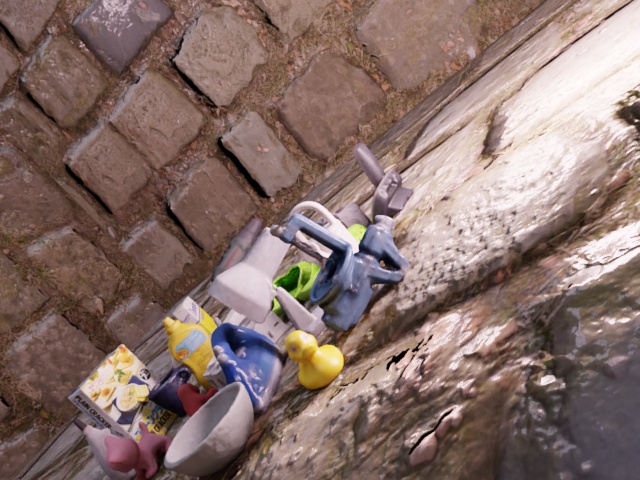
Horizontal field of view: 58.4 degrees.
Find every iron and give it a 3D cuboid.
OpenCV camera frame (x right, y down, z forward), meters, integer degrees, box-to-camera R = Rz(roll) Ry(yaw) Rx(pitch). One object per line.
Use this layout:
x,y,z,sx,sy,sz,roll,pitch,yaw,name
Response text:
-0.154,0.222,1.067,0.118,0.141,0.258,-42,10,-2,iron

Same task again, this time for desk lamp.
-0.075,0.095,1.090,0.203,0.213,0.118,-44,10,-8,desk lamp

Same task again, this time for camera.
0.038,-0.030,1.534,0.143,0.101,0.136,-46,10,-22,camera

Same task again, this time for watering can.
0.013,0.003,1.206,0.101,0.194,0.173,-42,10,3,watering can

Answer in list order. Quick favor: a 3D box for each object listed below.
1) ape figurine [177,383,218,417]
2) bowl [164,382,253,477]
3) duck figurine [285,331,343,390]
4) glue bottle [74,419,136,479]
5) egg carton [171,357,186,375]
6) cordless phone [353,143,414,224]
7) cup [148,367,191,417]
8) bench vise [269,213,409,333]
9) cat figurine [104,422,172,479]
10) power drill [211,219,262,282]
-0.243,0.321,1.137,0.077,0.092,0.076,-37,11,29,ape figurine
-0.160,0.310,0.902,0.167,0.075,0.167,-41,10,9,bowl
-0.019,0.177,0.890,0.077,0.086,0.104,-45,10,-14,duck figurine
-0.457,0.441,1.220,0.037,0.173,0.078,-36,11,30,glue bottle
-0.370,0.326,1.693,0.107,0.069,0.150,-36,11,31,egg carton
0.130,-0.143,1.407,0.094,0.185,0.148,-35,12,34,cordless phone
-0.319,0.349,1.310,0.117,0.095,0.091,-40,10,14,cup
0.028,0.020,0.988,0.208,0.220,0.121,-48,12,-32,bench vise
-0.370,0.418,1.139,0.067,0.118,0.128,-37,11,30,cat figurine
-0.187,0.081,1.621,0.230,0.208,0.075,-47,11,-28,power drill
